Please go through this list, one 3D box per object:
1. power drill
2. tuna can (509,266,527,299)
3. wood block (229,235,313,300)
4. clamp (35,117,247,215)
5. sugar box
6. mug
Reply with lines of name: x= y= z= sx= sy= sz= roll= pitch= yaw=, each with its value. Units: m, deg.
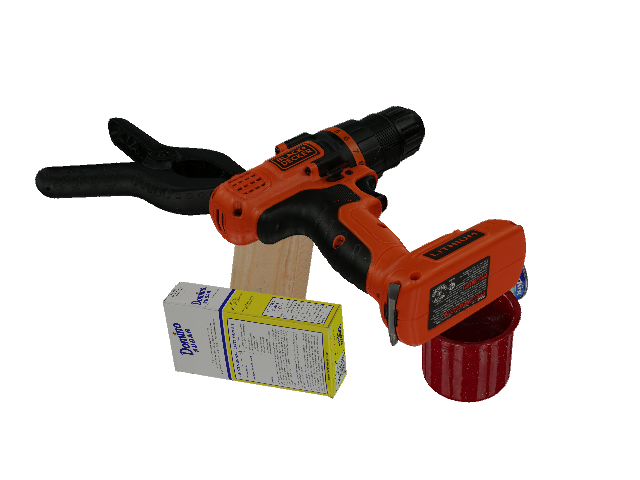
power drill: x=0.045 y=-0.019 z=0.721 sx=0.184 sy=0.057 sz=0.188 roll=-29 pitch=44 yaw=-27
tuna can: x=0.195 y=0.035 z=1.214 sx=0.033 sy=0.086 sz=0.086 roll=-24 pitch=9 yaw=-21
wood block: x=-0.067 y=0.045 z=1.449 sx=0.090 sy=0.206 sz=0.090 roll=13 pitch=22 yaw=10
clamp: x=-0.136 y=-0.050 z=0.850 sx=0.172 sy=0.039 sz=0.120 roll=17 pitch=41 yaw=27
sugar box: x=-0.065 y=0.098 z=1.068 sx=0.176 sy=0.093 sz=0.048 roll=9 pitch=35 yaw=20
mug: x=0.134 y=0.085 z=0.981 sx=0.093 sy=0.081 sz=0.117 roll=-1 pitch=39 yaw=4
